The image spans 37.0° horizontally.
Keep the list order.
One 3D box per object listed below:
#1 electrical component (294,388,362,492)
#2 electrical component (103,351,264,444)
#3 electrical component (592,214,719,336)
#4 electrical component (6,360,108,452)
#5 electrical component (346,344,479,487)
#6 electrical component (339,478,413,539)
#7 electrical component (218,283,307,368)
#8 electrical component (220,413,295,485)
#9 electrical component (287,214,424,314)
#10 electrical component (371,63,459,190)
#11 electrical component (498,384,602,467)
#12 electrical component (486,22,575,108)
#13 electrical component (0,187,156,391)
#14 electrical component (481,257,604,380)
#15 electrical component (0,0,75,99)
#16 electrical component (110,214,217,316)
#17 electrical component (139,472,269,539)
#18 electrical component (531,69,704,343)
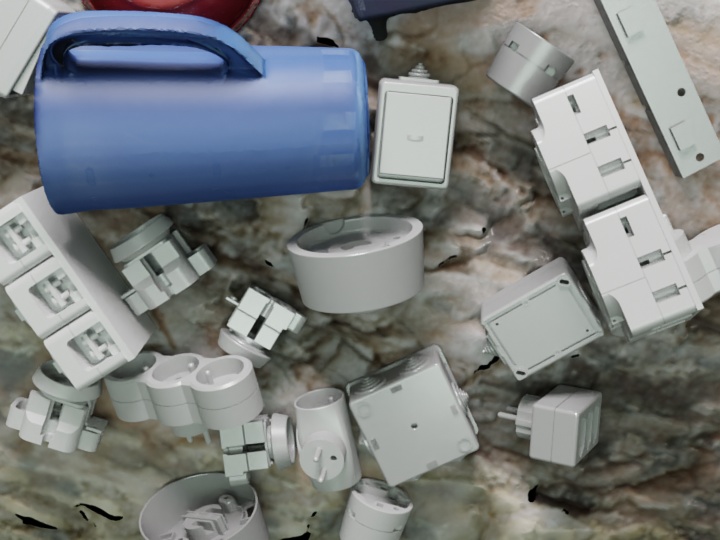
[{"bbox_3d":[-0.029,0.149,0.893,0.044,0.079,0.077,-9,106,10],"label":"electrical component"},{"bbox_3d":[-0.141,0.112,0.882,0.138,0.052,0.073,0,118,28],"label":"electrical component"},{"bbox_3d":[0.253,-0.009,0.873,0.138,0.052,0.073,-27,101,6],"label":"electrical component"},{"bbox_3d":[-0.249,0.112,0.900,0.078,0.058,0.057,18,104,-4],"label":"electrical component"},{"bbox_3d":[0.045,0.124,0.905,0.100,0.048,0.099,-25,101,5],"label":"electrical component"},{"bbox_3d":[0.012,0.213,0.922,0.055,0.055,0.047,16,105,-3],"label":"electrical component"},{"bbox_3d":[-0.086,0.047,0.891,0.066,0.048,0.055,30,93,-6],"label":"electrical component"},{"bbox_3d":[-0.086,0.147,0.911,0.055,0.048,0.066,-7,92,5],"label":"electrical component"},{"bbox_3d":[0.000,0.000,0.851,0.108,0.108,0.060,-8,108,2],"label":"electrical component"},{"bbox_3d":[0.043,-0.114,0.847,0.062,0.061,0.096,5,102,-1],"label":"electrical component"},{"bbox_3d":[0.155,0.126,0.901,0.077,0.066,0.047,9,104,28],"label":"electrical component"},{"bbox_3d":[0.132,-0.159,0.842,0.055,0.055,0.047,32,104,-6],"label":"electrical component"},{"bbox_3d":[-0.239,0.013,0.861,0.062,0.089,0.150,-32,100,7],"label":"electrical component"},{"bbox_3d":[0.143,0.041,0.884,0.096,0.061,0.061,-31,101,14],"label":"electrical component"},{"bbox_3d":[-0.262,-0.185,0.833,0.061,0.061,0.096,34,100,-7],"label":"electrical component"},{"bbox_3d":[-0.165,-0.008,0.874,0.078,0.058,0.057,-32,103,7],"label":"electrical component"},{"bbox_3d":[-0.128,0.217,0.903,0.099,0.099,0.064,-20,107,4],"label":"electrical component"},{"bbox_3d":[0.187,-0.041,0.809,0.060,0.105,0.186,-22,79,8],"label":"electrical component"}]
